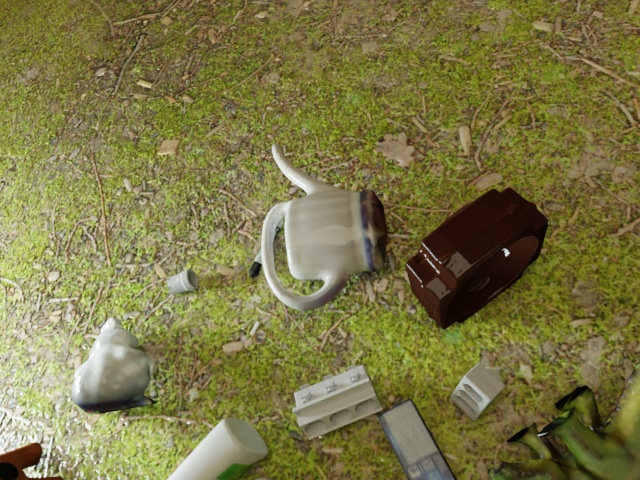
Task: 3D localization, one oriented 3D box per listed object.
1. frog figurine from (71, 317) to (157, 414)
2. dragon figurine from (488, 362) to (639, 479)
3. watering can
[{"bbox_3d":[-0.354,0.208,0.876,0.136,0.122,0.162,-19,71,26],"label":"frog figurine"},{"bbox_3d":[0.373,0.317,0.635,0.409,0.121,0.246,-37,66,6],"label":"dragon figurine"},{"bbox_3d":[0.003,-0.046,0.920,0.224,0.102,0.355,-8,62,9],"label":"watering can"}]
